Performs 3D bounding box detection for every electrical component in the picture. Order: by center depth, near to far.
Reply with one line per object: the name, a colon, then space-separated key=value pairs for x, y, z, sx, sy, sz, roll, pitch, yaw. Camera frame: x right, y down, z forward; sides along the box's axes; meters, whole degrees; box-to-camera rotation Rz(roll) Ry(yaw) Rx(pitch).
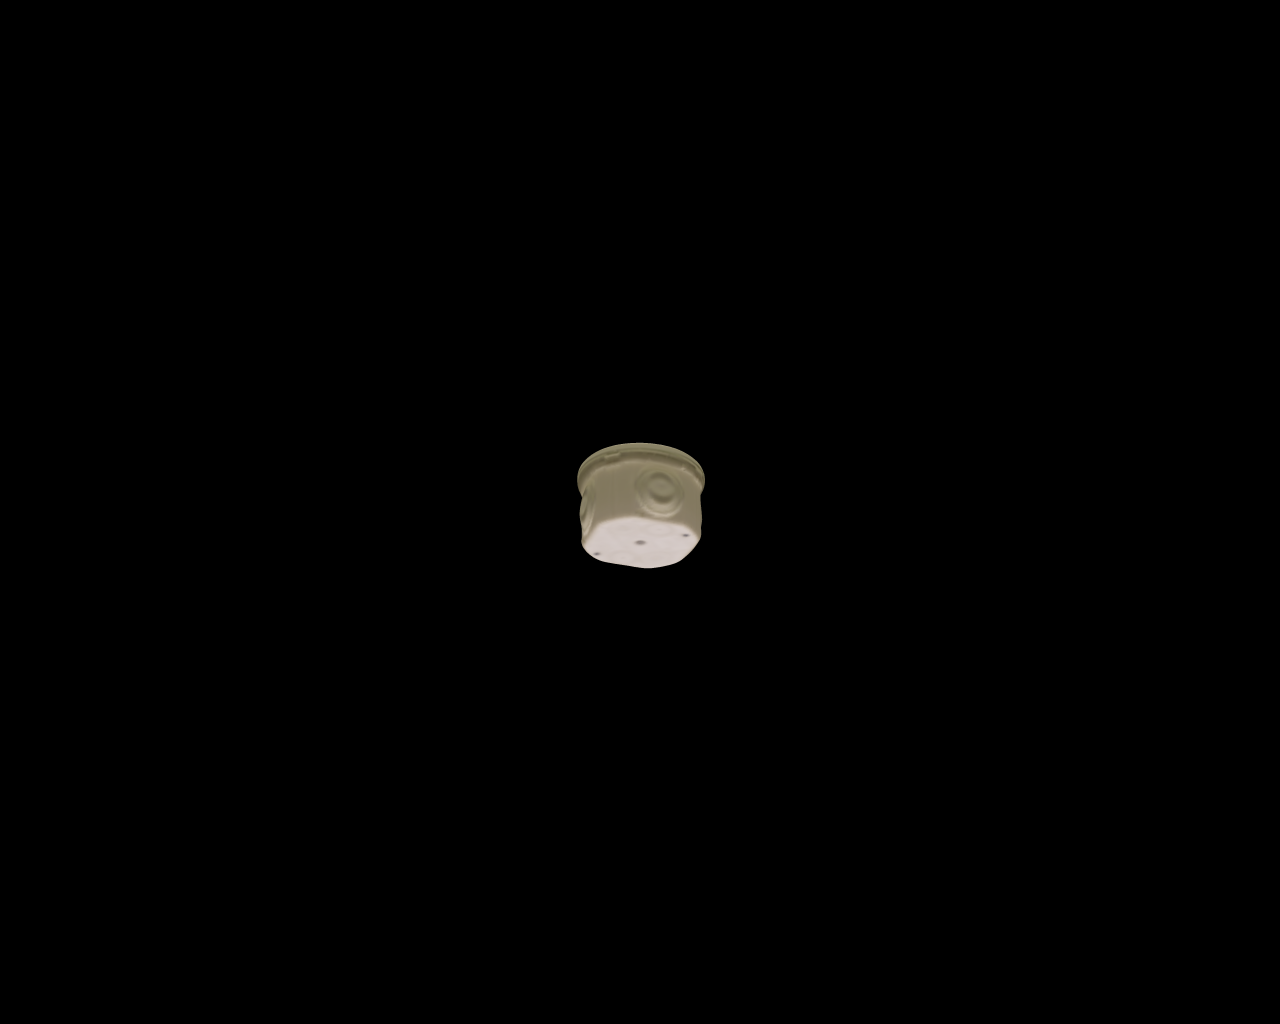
electrical component: x=0.001 y=-0.003 z=0.650 sx=0.080 sy=0.051 sz=0.080 roll=0 pitch=-29 yaw=0
